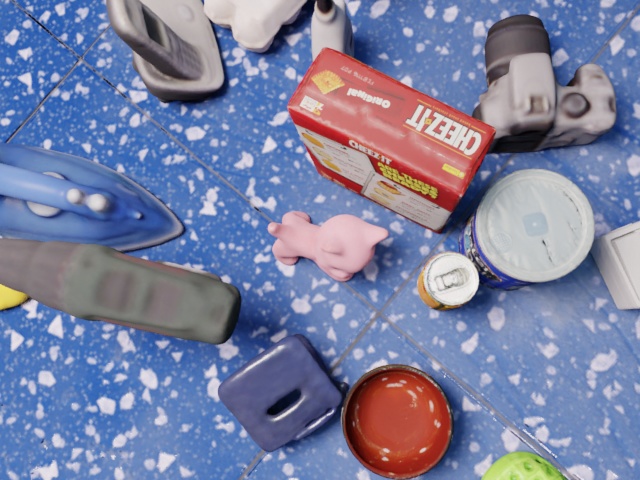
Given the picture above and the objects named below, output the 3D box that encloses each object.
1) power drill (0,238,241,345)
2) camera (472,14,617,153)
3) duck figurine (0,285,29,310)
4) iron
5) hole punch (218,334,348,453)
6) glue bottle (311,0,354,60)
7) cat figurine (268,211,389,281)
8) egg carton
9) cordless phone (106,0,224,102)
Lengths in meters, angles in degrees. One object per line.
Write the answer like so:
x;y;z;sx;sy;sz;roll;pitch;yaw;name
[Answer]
-0.182;0.052;0.575;0.229;0.208;0.076;12;83;8;power drill
0.234;-0.173;0.617;0.143;0.101;0.137;-3;81;6;camera
-0.394;0.043;0.663;0.104;0.086;0.077;5;82;7;duck figurine
-0.294;-0.050;0.637;0.258;0.141;0.119;12;83;8;iron
-0.036;0.161;0.603;0.108;0.091;0.101;-36;79;0;hole punch
0.012;-0.220;0.611;0.037;0.173;0.078;8;83;8;glue bottle
0.006;0.002;0.608;0.127;0.118;0.067;14;84;8;cat figurine
-0.063;-0.303;0.685;0.107;0.069;0.150;41;88;10;egg carton
-0.181;-0.243;0.630;0.094;0.185;0.147;-20;80;3;cordless phone
